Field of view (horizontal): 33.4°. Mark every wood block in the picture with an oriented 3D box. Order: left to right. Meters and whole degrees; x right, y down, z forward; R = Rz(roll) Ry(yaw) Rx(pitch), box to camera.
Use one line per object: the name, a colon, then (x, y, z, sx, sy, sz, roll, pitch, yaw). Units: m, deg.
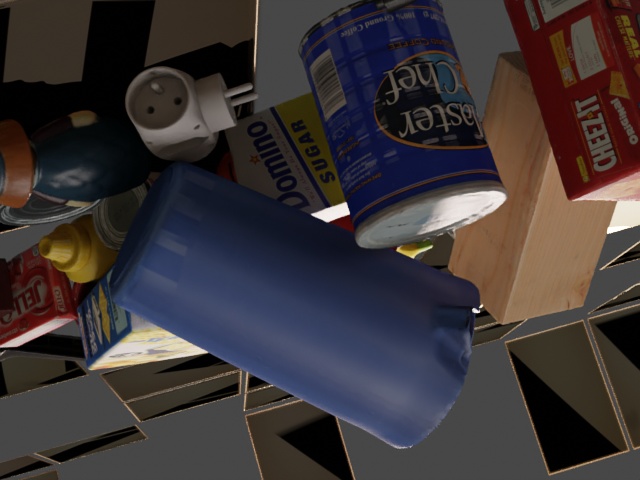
wood block: (0.183, -0.045, 0.876, 0.090, 0.090, 0.206, -10, 128, -26)

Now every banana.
banana: (0.089, 0.000, 1.295, 0.069, 0.037, 0.197, -37, 165, 6)

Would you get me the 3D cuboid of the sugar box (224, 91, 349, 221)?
sugar box: (0.022, -0.071, 0.799, 0.176, 0.093, 0.048, -19, 166, 10)

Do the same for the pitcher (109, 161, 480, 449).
pitcher: (-0.023, 0.046, 0.758, 0.242, 0.149, 0.145, 26, -165, -15)

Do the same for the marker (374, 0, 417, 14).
marker: (0.090, -0.167, 0.652, 0.121, 0.020, 0.020, -19, 166, 11)

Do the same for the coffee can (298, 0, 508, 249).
coffee can: (0.053, -0.077, 0.707, 0.102, 0.140, 0.103, -16, 166, -4)

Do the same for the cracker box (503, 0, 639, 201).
cracker box: (0.225, -0.111, 0.726, 0.213, 0.164, 0.072, -2, 163, -46)

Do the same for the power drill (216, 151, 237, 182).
power drill: (0.028, -0.064, 0.907, 0.188, 0.057, 0.184, -22, 166, 21)

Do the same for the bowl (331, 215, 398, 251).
bowl: (-0.007, 0.001, 1.056, 0.162, 0.055, 0.162, -16, -164, 5)

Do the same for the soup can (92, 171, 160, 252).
soup can: (-0.127, -0.021, 0.872, 0.069, 0.068, 0.102, -25, 164, 32)

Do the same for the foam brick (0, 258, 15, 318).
foam brick: (-0.322, 0.048, 0.953, 0.053, 0.051, 0.078, -26, 164, 35)

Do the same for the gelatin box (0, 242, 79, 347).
gelatin box: (-0.269, 0.051, 0.982, 0.089, 0.073, 0.030, -24, 164, 30)

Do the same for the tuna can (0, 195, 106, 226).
tuna can: (-0.200, -0.040, 0.781, 0.086, 0.034, 0.086, -16, 167, -4)

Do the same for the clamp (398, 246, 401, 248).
clamp: (0.025, 0.003, 1.175, 0.171, 0.039, 0.120, -18, -156, -19)

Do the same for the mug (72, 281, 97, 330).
mug: (-0.194, 0.056, 1.092, 0.117, 0.093, 0.081, -52, 176, -9)

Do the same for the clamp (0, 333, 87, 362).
clamp: (-0.334, 0.105, 1.116, 0.210, 0.036, 0.164, -14, 147, 22)

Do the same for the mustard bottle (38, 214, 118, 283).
mustard bottle: (-0.174, 0.009, 0.959, 0.096, 0.058, 0.191, -19, 168, 32)
